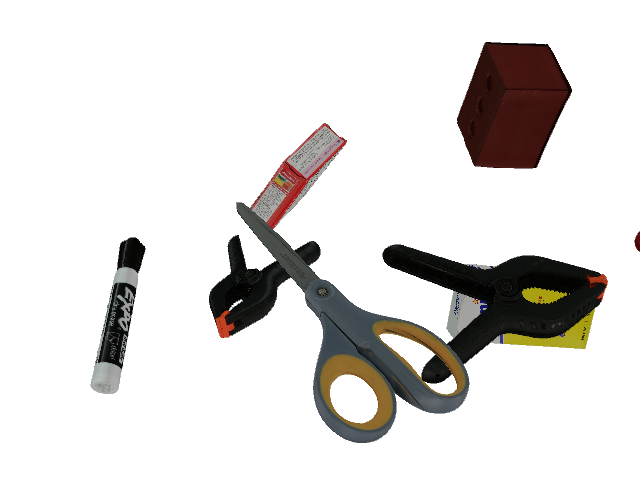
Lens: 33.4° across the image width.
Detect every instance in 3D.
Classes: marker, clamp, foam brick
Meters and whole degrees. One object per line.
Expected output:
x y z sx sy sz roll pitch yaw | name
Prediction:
-0.142 0.050 0.754 0.020 0.121 0.020 3 -34 2 | marker
0.171 0.064 1.005 0.210 0.164 0.036 -1 -44 -4 | clamp
0.137 -0.097 0.768 0.051 0.053 0.078 -2 -41 -15 | foam brick
-0.070 0.049 1.251 0.120 0.039 0.171 -6 37 19 | clamp

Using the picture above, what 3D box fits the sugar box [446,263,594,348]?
0.254 0.083 1.339 0.176 0.093 0.048 3 19 -13 | sugar box

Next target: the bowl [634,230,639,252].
0.408 0.027 1.105 0.162 0.055 0.162 -3 22 1 | bowl

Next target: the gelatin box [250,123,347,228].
-0.022 -0.058 0.958 0.073 0.030 0.089 -50 0 39 | gelatin box

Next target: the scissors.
-0.006 0.049 0.634 0.202 0.016 0.096 32 52 25 | scissors
